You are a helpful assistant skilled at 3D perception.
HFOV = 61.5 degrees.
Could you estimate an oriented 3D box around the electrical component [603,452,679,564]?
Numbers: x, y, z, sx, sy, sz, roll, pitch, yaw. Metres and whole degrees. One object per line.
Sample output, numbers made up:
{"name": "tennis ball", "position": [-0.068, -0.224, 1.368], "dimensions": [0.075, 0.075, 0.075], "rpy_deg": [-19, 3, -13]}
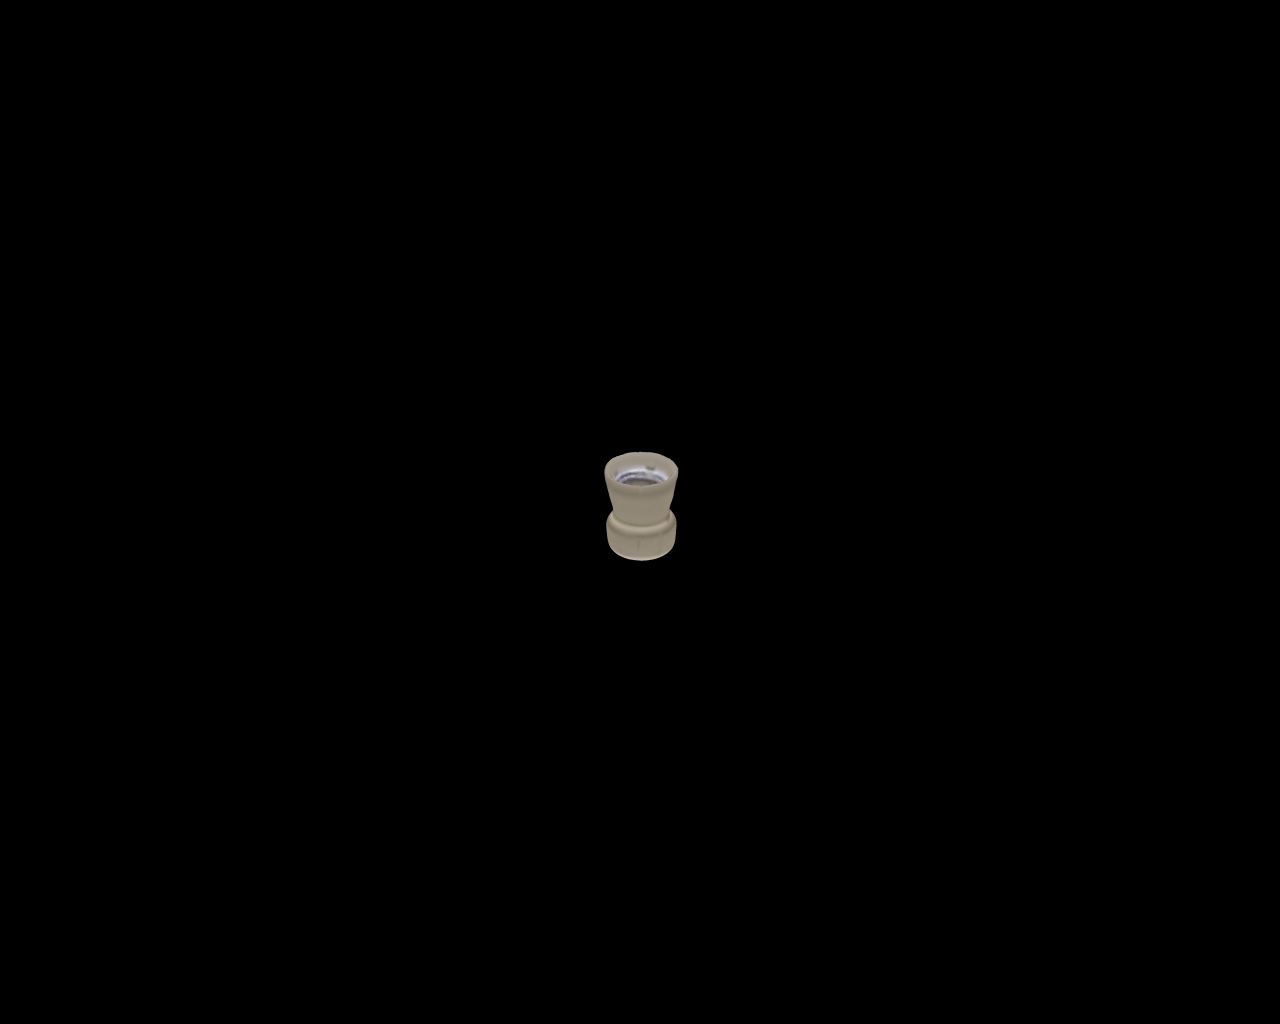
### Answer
{"name": "electrical component", "position": [0.001, -0.003, 0.650], "dimensions": [0.045, 0.055, 0.045], "rpy_deg": [0, 31, 0]}
